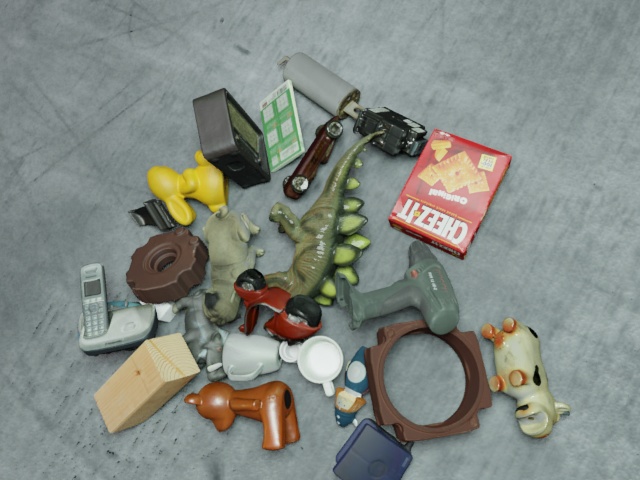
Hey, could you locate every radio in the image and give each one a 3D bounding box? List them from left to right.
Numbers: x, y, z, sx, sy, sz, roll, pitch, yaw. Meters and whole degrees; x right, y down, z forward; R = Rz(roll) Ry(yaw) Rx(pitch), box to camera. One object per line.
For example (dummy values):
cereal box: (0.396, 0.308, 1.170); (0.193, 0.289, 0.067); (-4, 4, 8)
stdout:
radio: (-0.175, -0.200, 1.112); (0.073, 0.229, 0.131); (-16, 75, 11)

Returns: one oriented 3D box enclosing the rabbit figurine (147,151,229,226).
rabbit figurine: (-0.289, -0.115, 1.177); (0.173, 0.122, 0.162); (2, 98, -6)

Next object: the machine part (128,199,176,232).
machine part: (-0.368, -0.054, 1.180); (0.139, 0.084, 0.039); (1, 42, 47)

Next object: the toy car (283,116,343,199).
toy car: (-0.012, -0.174, 1.141); (0.053, 0.089, 0.202); (34, 82, -14)

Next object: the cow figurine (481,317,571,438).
cow figurine: (0.357, 0.241, 0.930); (0.085, 0.127, 0.195); (-38, 43, 45)

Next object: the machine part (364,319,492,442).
machine part: (0.188, 0.243, 0.952); (0.201, 0.087, 0.201); (-8, 73, -5)

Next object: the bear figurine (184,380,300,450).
bear figurine: (-0.150, 0.331, 1.022); (0.196, 0.120, 0.132); (-11, 76, 12)

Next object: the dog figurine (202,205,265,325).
dog figurine: (-0.189, 0.050, 1.055); (0.121, 0.172, 0.191); (-10, 42, 20)

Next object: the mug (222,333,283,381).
mug: (-0.131, 0.230, 1.052); (0.107, 0.109, 0.080); (-3, 113, 9)

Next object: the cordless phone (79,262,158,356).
cordless phone: (-0.400, 0.128, 1.061); (0.147, 0.088, 0.184); (-12, 78, 1)

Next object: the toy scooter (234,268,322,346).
toy scooter: (-0.091, 0.145, 1.016); (0.184, 0.075, 0.135); (29, 118, 6)

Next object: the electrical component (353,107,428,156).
electrical component: (0.151, -0.218, 1.093); (0.134, 0.115, 0.058); (34, 122, 23)

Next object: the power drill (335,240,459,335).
power drill: (0.135, 0.086, 0.974); (0.207, 0.085, 0.232); (-4, 35, -14)

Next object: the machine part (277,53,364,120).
machine part: (0.003, -0.341, 1.186); (0.243, 0.079, 0.079); (40, 87, 21)

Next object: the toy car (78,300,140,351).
toy car: (-0.455, 0.177, 1.146); (0.162, 0.103, 0.109); (2, 75, 12)

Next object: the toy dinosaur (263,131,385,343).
toy dinosaur: (-0.002, -0.003, 1.066); (0.199, 0.105, 0.471); (17, 95, 14)

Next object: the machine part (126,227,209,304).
machine part: (-0.324, 0.053, 1.137); (0.179, 0.056, 0.179); (-11, 46, 12)

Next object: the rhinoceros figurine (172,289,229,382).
rhinoceros figurine: (-0.236, 0.196, 1.101); (0.112, 0.073, 0.190); (-18, 70, 8)

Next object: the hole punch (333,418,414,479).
hole punch: (0.094, 0.395, 0.962); (0.116, 0.092, 0.142); (35, 82, 16)

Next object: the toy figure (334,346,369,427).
toy figure: (0.065, 0.278, 1.017); (0.064, 0.057, 0.154); (11, 73, 62)
